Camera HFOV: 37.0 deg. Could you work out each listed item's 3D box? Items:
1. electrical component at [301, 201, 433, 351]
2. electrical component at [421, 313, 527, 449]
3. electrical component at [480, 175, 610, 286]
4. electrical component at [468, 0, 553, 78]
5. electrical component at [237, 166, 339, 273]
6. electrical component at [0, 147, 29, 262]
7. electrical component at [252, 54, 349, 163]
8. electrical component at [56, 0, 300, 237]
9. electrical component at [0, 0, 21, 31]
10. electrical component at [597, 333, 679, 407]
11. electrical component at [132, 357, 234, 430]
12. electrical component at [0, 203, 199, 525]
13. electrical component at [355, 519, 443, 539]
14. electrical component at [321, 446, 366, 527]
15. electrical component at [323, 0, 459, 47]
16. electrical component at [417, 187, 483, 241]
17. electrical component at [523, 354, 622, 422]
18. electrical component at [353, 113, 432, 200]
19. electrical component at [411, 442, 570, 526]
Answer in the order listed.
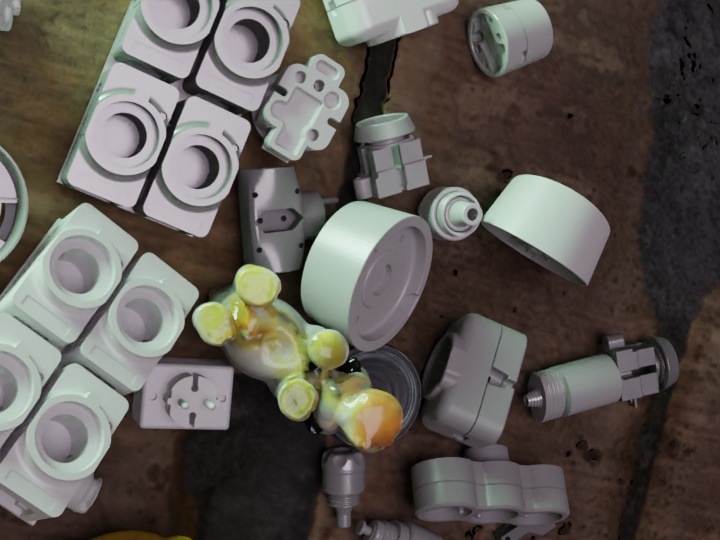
[{"bbox_3d":[0.000,0.000,0.808,0.108,0.060,0.108,-39,142,-39],"label":"electrical component"},{"bbox_3d":[0.087,0.086,0.856,0.059,0.054,0.095,24,67,-11],"label":"electrical component"},{"bbox_3d":[0.148,-0.029,0.860,0.099,0.099,0.064,38,75,-20],"label":"electrical component"},{"bbox_3d":[0.121,-0.187,0.861,0.047,0.055,0.055,-21,101,-22],"label":"electrical component"},{"bbox_3d":[-0.052,-0.040,0.810,0.079,0.043,0.077,-7,98,-24],"label":"electrical component"},{"bbox_3d":[-0.273,-0.044,0.712,0.099,0.064,0.099,-2,95,-21],"label":"electrical component"},{"bbox_3d":[-0.048,-0.119,0.798,0.058,0.057,0.078,30,83,-21],"label":"electrical component"},{"bbox_3d":[-0.127,-0.128,0.765,0.105,0.060,0.186,23,86,-21],"label":"electrical component"},{"bbox_3d":[-0.262,-0.188,0.703,0.057,0.078,0.058,5,93,-1],"label":"electrical component"},{"bbox_3d":[0.242,0.084,0.934,0.055,0.048,0.066,-10,98,-13],"label":"electrical component"},{"bbox_3d":[-0.124,0.092,0.774,0.066,0.077,0.047,4,92,-22],"label":"electrical component"},{"bbox_3d":[-0.199,0.059,0.714,0.105,0.060,0.186,41,56,-19],"label":"electrical component"},{"bbox_3d":[0.032,0.220,0.865,0.078,0.040,0.040,29,84,-21],"label":"electrical component"},{"bbox_3d":[-0.013,0.172,0.847,0.035,0.035,0.061,-3,98,-21],"label":"electrical component"},{"bbox_3d":[0.023,-0.207,0.821,0.095,0.054,0.059,-23,102,-18],"label":"electrical component"},{"bbox_3d":[0.075,-0.044,0.849,0.043,0.062,0.043,-2,94,-21],"label":"electrical component"},{"bbox_3d":[0.175,0.101,0.910,0.081,0.043,0.043,-12,98,-20],"label":"electrical component"},{"bbox_3d":[0.022,-0.090,0.835,0.066,0.048,0.055,-18,108,-19],"label":"electrical component"},{"bbox_3d":[0.106,0.166,0.884,0.138,0.052,0.073,9,60,-24],"label":"electrical component"}]
